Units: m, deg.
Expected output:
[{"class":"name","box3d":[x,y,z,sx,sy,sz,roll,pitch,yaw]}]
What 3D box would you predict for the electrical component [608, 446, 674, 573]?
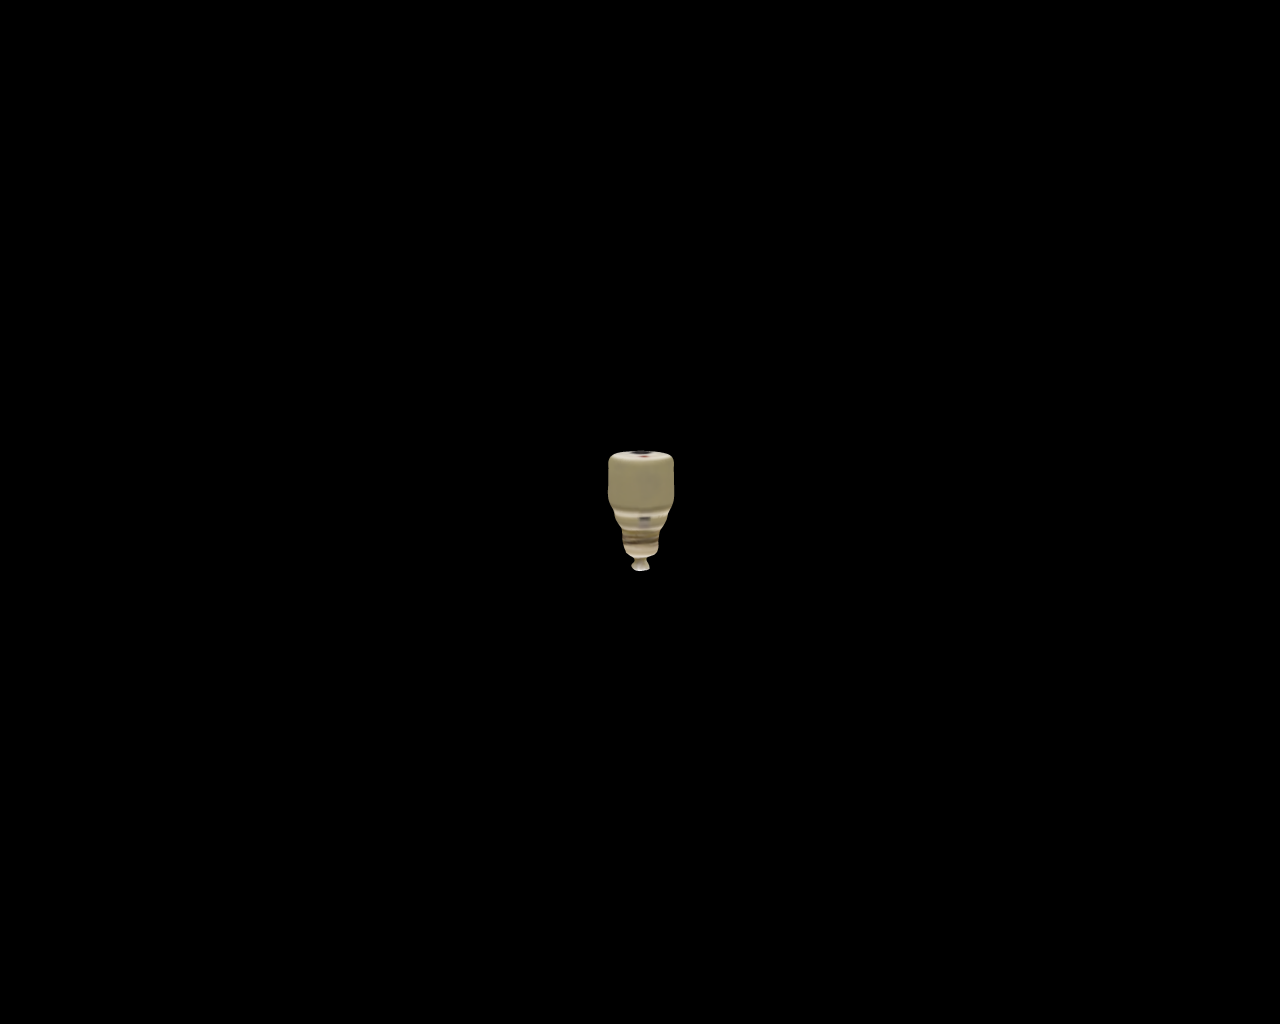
[{"class":"electrical component","box3d":[0.001,-0.003,0.650,0.040,0.078,0.040,0,11,0]}]
